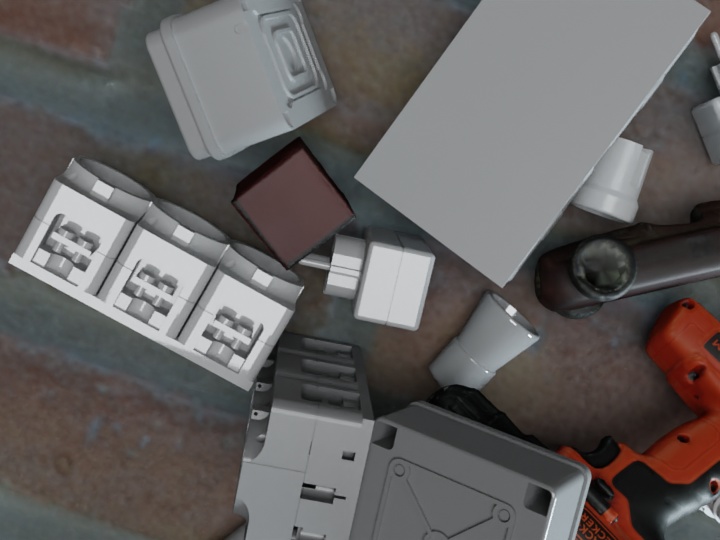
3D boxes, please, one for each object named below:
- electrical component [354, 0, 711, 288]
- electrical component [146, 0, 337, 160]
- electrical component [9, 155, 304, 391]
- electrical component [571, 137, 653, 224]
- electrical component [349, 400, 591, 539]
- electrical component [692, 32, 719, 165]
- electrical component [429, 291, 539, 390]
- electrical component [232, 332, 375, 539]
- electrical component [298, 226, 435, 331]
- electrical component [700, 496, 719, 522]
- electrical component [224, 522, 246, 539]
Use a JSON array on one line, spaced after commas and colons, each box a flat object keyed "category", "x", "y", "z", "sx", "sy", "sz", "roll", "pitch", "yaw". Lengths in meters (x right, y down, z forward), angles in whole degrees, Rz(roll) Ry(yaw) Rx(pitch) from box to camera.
[{"category": "electrical component", "x": 0.098, "y": -0.096, "z": 0.625, "sx": 0.105, "sy": 0.060, "sz": 0.186, "roll": 37, "pitch": 97, "yaw": 9}, {"category": "electrical component", "x": -0.063, "y": -0.111, "z": 0.600, "sx": 0.057, "sy": 0.113, "sz": 0.078, "roll": -17, "pitch": 102, "yaw": 17}, {"category": "electrical component", "x": -0.113, "y": -0.002, "z": 0.632, "sx": 0.150, "sy": 0.089, "sz": 0.061, "roll": 29, "pitch": 98, "yaw": -8}, {"category": "electrical component", "x": 0.156, "y": -0.056, "z": 0.662, "sx": 0.040, "sy": 0.040, "sz": 0.046, "roll": 19, "pitch": 93, "yaw": -6}, {"category": "electrical component", "x": 0.054, "y": 0.139, "z": 0.571, "sx": 0.109, "sy": 0.056, "sz": 0.108, "roll": 18, "pitch": 102, "yaw": 29}, {"category": "electrical component", "x": 0.237, "y": -0.112, "z": 0.651, "sx": 0.066, "sy": 0.047, "sz": 0.076, "roll": -22, "pitch": 91, "yaw": 2}, {"category": "electrical component", "x": 0.075, "y": 0.051, "z": 0.678, "sx": 0.044, "sy": 0.044, "sz": 0.065, "roll": 39, "pitch": 101, "yaw": -9}, {"category": "electrical component", "x": -0.035, "y": 0.099, "z": 0.625, "sx": 0.062, "sy": 0.150, "sz": 0.089, "roll": 11, "pitch": 100, "yaw": -5}, {"category": "electrical component", "x": 0.000, "y": 0.000, "z": 0.651, "sx": 0.077, "sy": 0.065, "sz": 0.047, "roll": 12, "pitch": 100, "yaw": -5}, {"category": "electrical component", "x": 0.230, "y": 0.139, "z": 0.686, "sx": 0.040, "sy": 0.078, "sz": 0.040, "roll": -2, "pitch": 115, "yaw": -5}, {"category": "electrical component", "x": -0.080, "y": 0.191, "z": 0.697, "sx": 0.046, "sy": 0.040, "sz": 0.040, "roll": -41, "pitch": 100, "yaw": -1}]
